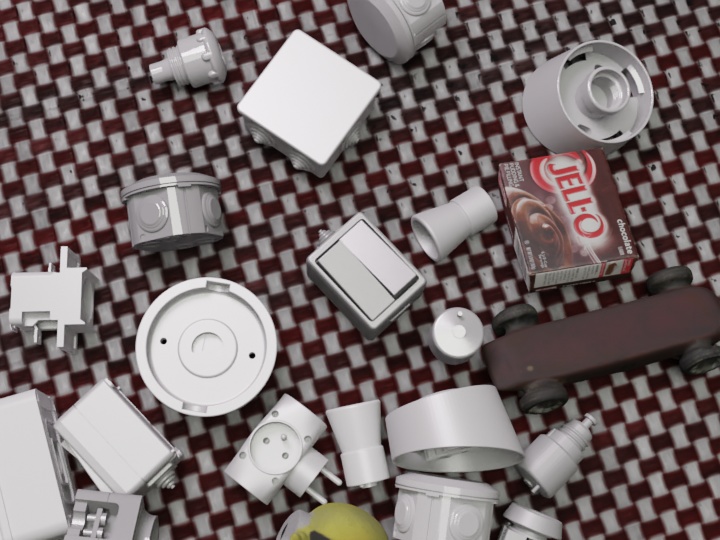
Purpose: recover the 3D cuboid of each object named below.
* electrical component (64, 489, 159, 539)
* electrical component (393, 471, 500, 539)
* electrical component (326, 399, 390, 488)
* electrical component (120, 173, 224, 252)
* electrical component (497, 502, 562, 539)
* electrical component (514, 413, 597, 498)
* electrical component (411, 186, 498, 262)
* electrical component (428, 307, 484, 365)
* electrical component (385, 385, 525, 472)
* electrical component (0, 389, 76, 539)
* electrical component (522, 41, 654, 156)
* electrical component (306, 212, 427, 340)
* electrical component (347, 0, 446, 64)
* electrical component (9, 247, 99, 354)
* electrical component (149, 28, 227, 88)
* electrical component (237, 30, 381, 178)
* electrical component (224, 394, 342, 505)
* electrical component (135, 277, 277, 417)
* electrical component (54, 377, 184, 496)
[{"bbox_3d":[-0.182,0.206,0.797,0.056,0.089,0.050,6,49,-1],"label":"electrical component"},{"bbox_3d":[0.065,0.184,0.823,0.080,0.080,0.051,8,82,-1],"label":"electrical component"},{"bbox_3d":[0.001,0.139,0.850,0.044,0.044,0.065,-11,82,-5],"label":"electrical component"},{"bbox_3d":[-0.150,-0.046,0.867,0.080,0.080,0.051,-8,83,-4],"label":"electrical component"},{"bbox_3d":[0.128,0.214,0.836,0.066,0.048,0.055,22,85,3],"label":"electrical component"},{"bbox_3d":[0.158,0.145,0.855,0.078,0.040,0.040,-43,82,-11],"label":"electrical component"},{"bbox_3d":[0.081,-0.041,0.895,0.065,0.044,0.044,-31,80,-14],"label":"electrical component"},{"bbox_3d":[0.074,0.055,0.852,0.040,0.078,0.040,1,76,-2],"label":"electrical component"},{"bbox_3d":[0.070,0.127,0.828,0.099,0.099,0.064,-14,72,-5],"label":"electrical component"},{"bbox_3d":[-0.256,0.154,0.816,0.057,0.078,0.113,-16,78,-8],"label":"electrical component"},{"bbox_3d":[0.198,-0.146,0.924,0.099,0.064,0.099,3,81,-16],"label":"electrical component"},{"bbox_3d":[0.000,0.000,0.871,0.062,0.061,0.096,-42,82,-11],"label":"electrical component"},{"bbox_3d":[0.030,-0.220,0.914,0.051,0.080,0.080,-39,81,-15],"label":"electrical component"},{"bbox_3d":[-0.247,0.025,0.865,0.064,0.042,0.081,-1,77,-1],"label":"electrical component"},{"bbox_3d":[-0.147,-0.175,0.914,0.062,0.048,0.048,-18,78,1],"label":"electrical component"},{"bbox_3d":[-0.042,-0.138,0.907,0.100,0.048,0.099,34,78,5],"label":"electrical component"},{"bbox_3d":[-0.052,0.151,0.842,0.079,0.044,0.077,37,78,6],"label":"electrical component"},{"bbox_3d":[-0.119,0.065,0.851,0.108,0.060,0.108,1,77,-3],"label":"electrical component"},{"bbox_3d":[-0.184,0.140,0.830,0.061,0.061,0.096,-44,82,-11],"label":"electrical component"}]
